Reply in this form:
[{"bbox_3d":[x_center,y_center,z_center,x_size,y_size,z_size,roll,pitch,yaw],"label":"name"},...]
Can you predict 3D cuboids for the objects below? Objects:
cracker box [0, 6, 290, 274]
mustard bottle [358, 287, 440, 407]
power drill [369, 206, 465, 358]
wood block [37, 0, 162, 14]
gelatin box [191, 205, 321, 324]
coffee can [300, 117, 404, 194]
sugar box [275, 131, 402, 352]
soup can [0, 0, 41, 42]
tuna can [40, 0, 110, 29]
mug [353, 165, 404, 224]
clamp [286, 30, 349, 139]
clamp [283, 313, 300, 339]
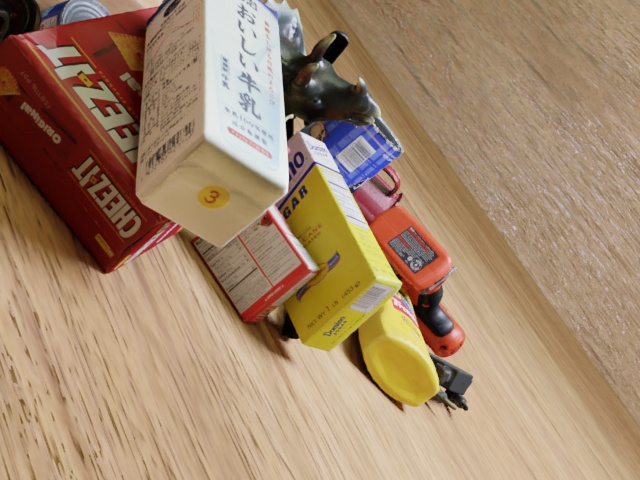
[{"bbox_3d":[-0.133,-0.087,0.799,0.164,0.072,0.213,51,28,1],"label":"cracker box"},{"bbox_3d":[0.074,0.092,1.141,0.096,0.058,0.191,46,13,-22],"label":"mustard bottle"},{"bbox_3d":[0.101,0.038,1.262,0.185,0.057,0.187,47,-12,27],"label":"power drill"},{"bbox_3d":[-0.197,-0.206,0.979,0.205,0.091,0.090,33,22,-53],"label":"wood block"},{"bbox_3d":[-0.054,0.013,0.892,0.089,0.073,0.030,54,14,18],"label":"gelatin box"},{"bbox_3d":[0.016,-0.101,1.296,0.102,0.140,0.103,47,14,-15],"label":"coffee can"},{"bbox_3d":[-0.006,-0.001,0.929,0.048,0.093,0.176,19,34,-49],"label":"sugar box"},{"bbox_3d":[-0.255,-0.191,0.792,0.068,0.068,0.102,32,22,-54],"label":"soup can"},{"bbox_3d":[-0.198,-0.156,0.884,0.086,0.034,0.086,35,50,-55],"label":"tuna can"},{"bbox_3d":[0.056,-0.062,1.395,0.081,0.117,0.093,44,43,-6],"label":"mug"},{"bbox_3d":[-0.036,-0.178,1.324,0.036,0.164,0.210,32,-7,-17],"label":"clamp"},{"bbox_3d":[-0.016,0.049,1.004,0.171,0.039,0.120,17,42,-56],"label":"clamp"}]
